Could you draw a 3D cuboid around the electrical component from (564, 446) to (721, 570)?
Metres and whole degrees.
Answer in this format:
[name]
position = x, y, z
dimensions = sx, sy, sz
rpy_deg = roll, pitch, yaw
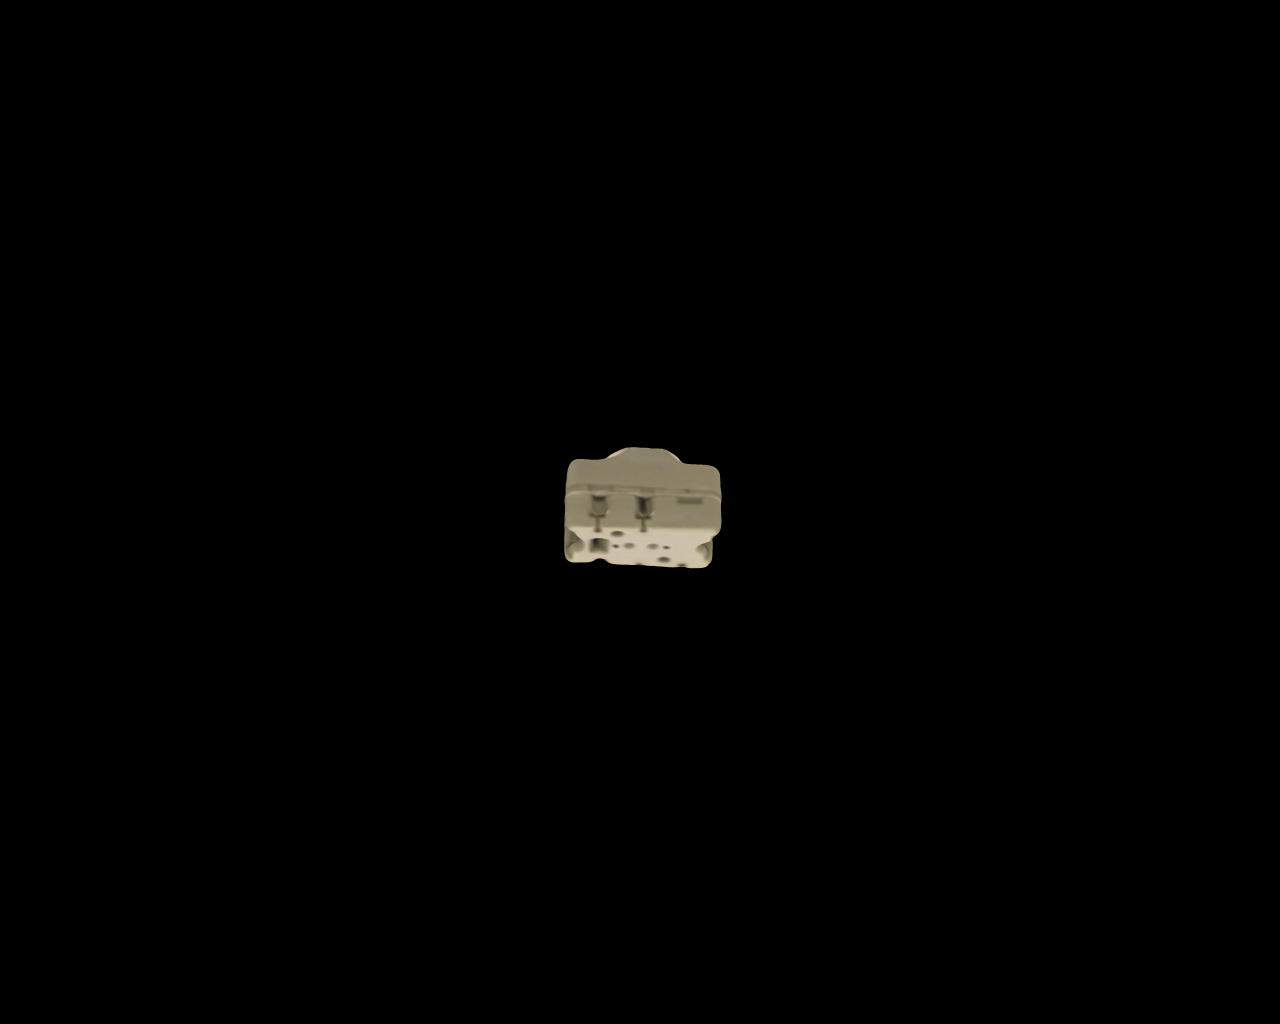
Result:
[electrical component]
position = 0.001, -0.003, 0.650
dimensions = 0.089, 0.056, 0.050
rpy_deg = 3, -32, -5
